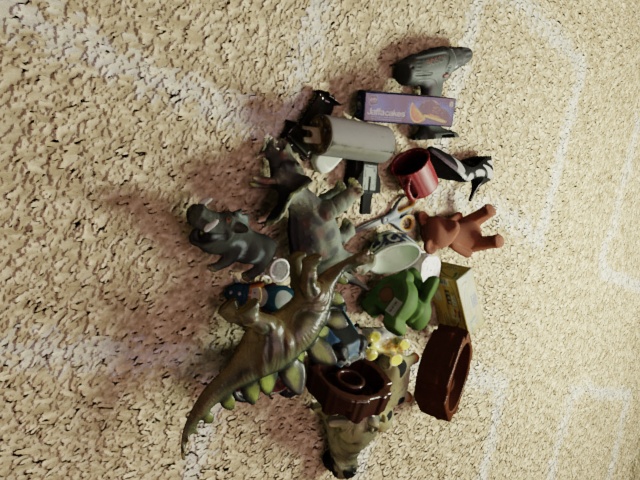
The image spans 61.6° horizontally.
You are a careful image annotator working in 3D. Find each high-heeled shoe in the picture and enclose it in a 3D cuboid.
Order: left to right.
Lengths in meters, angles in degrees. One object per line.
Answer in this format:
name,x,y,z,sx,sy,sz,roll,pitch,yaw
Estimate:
high-heeled shoe,0.347,-0.199,1.303,0.248,0.086,0.145,37,71,-41

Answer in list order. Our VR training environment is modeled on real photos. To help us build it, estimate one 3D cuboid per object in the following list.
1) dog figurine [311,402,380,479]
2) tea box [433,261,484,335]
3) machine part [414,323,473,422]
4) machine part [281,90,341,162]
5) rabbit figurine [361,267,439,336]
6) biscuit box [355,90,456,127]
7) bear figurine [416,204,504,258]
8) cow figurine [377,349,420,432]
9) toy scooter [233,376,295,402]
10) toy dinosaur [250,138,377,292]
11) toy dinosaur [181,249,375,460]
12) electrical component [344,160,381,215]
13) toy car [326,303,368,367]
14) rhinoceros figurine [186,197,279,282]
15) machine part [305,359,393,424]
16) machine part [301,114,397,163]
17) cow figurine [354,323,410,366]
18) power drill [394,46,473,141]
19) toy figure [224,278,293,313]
dog figurine,0.073,0.436,1.148,0.121,0.172,0.190,-16,102,-24
tea box,0.341,0.147,1.349,0.068,0.098,0.169,-34,119,-29
machine part,0.303,0.323,1.317,0.201,0.087,0.201,-63,148,-26
machine part,-0.017,-0.227,1.031,0.084,0.039,0.139,42,74,-31
rabbit figurine,0.195,0.138,1.214,0.170,0.121,0.159,35,81,-47
biscuit box,0.175,-0.271,1.112,0.203,0.059,0.062,0,107,-13
bear figurine,0.333,-0.026,1.297,0.195,0.132,0.120,9,65,-43
cow figurine,0.156,0.352,1.249,0.127,0.086,0.194,7,97,-45
toy scooter,-0.091,0.237,1.020,0.184,0.075,0.135,12,111,-40
toy dinosaur,-0.003,-0.001,1.041,0.192,0.131,0.404,-26,123,-13
toy dinosaur,-0.080,0.174,0.930,0.471,0.105,0.198,-37,108,-12
electrical component,0.090,-0.115,1.129,0.075,0.048,0.119,-5,102,-37
toy car,0.015,0.192,1.088,0.109,0.162,0.103,-15,152,-48
rhinoceros figurine,-0.150,-0.001,0.911,0.112,0.073,0.190,-37,137,21
machine part,0.058,0.297,1.106,0.179,0.180,0.056,-2,116,-38
machine part,0.062,-0.193,1.031,0.243,0.079,0.079,-2,99,-38
cow figurine,0.105,0.218,1.187,0.167,0.098,0.068,18,97,-22
power drill,0.271,-0.330,1.215,0.232,0.086,0.207,-14,111,-35
toy figure,-0.106,0.107,1.012,0.154,0.058,0.064,13,52,-38
